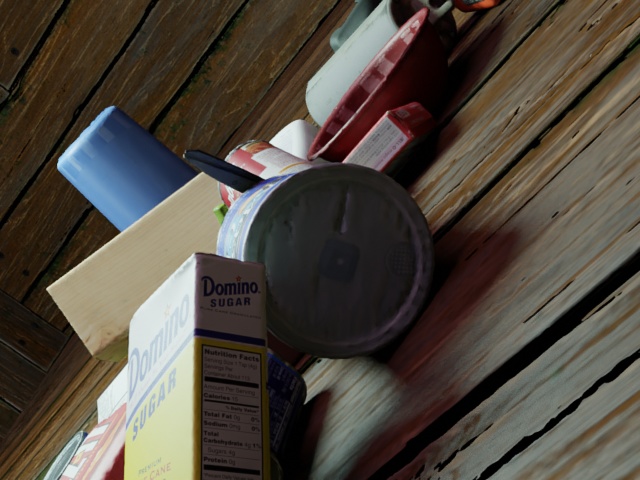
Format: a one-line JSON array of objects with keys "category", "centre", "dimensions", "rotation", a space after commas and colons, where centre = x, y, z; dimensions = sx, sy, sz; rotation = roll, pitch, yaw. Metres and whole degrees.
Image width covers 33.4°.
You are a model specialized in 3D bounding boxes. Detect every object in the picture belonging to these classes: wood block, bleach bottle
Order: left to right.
[{"category": "wood block", "centre": [-0.162, 0.028, 1.103], "dimensions": [0.206, 0.091, 0.090], "rotation": [-37, -11, -1]}, {"category": "bleach bottle", "centre": [-0.034, -0.038, 1.041], "dimensions": [0.103, 0.068, 0.250], "rotation": [-47, 13, 18]}]

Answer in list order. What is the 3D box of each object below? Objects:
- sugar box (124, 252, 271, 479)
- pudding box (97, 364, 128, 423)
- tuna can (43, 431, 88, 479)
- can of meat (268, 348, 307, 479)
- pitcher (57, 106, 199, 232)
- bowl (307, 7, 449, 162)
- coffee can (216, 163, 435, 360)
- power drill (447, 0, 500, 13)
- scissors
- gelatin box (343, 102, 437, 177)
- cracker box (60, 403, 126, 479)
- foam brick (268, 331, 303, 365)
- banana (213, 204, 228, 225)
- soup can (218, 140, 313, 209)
[{"category": "sugar box", "centre": [-0.061, 0.104, 0.507], "dimensions": [0.093, 0.048, 0.176], "rotation": [-41, 47, 50]}, {"category": "pudding box", "centre": [-0.159, 0.151, 0.960], "dimensions": [0.114, 0.039, 0.090], "rotation": [-50, 33, 29]}, {"category": "tuna can", "centre": [-0.253, 0.239, 1.090], "dimensions": [0.086, 0.033, 0.086], "rotation": [-50, 14, 16]}, {"category": "can of meat", "centre": [-0.057, 0.121, 0.621], "dimensions": [0.102, 0.057, 0.084], "rotation": [-47, 10, 29]}, {"category": "pitcher", "centre": [-0.208, -0.053, 1.354], "dimensions": [0.149, 0.242, 0.144], "rotation": [-32, 19, 50]}, {"category": "bowl", "centre": [0.059, -0.116, 0.901], "dimensions": [0.162, 0.055, 0.162], "rotation": [-51, 10, 12]}, {"category": "coffee can", "centre": [-0.003, 0.010, 0.620], "dimensions": [0.103, 0.102, 0.140], "rotation": [-54, 10, -6]}, {"category": "power drill", "centre": [0.178, -0.296, 0.968], "dimensions": [0.187, 0.057, 0.184], "rotation": [-53, 10, 0]}, {"category": "scissors", "centre": [-0.010, -0.037, 0.722], "dimensions": [0.096, 0.016, 0.201], "rotation": [-34, -31, 3]}, {"category": "gelatin box", "centre": [0.043, -0.062, 0.804], "dimensions": [0.089, 0.030, 0.073], "rotation": [-48, -7, 24]}, {"category": "cracker box", "centre": [-0.143, 0.182, 0.754], "dimensions": [0.214, 0.072, 0.164], "rotation": [-40, 16, 55]}, {"category": "foam brick", "centre": [-0.035, 0.055, 0.753], "dimensions": [0.051, 0.053, 0.078], "rotation": [-50, 11, 20]}, {"category": "banana", "centre": [-0.072, 0.060, 0.854], "dimensions": [0.037, 0.069, 0.198], "rotation": [-31, 37, 23]}, {"category": "soup can", "centre": [-0.030, -0.037, 0.884], "dimensions": [0.068, 0.068, 0.102], "rotation": [-54, 41, -4]}]
